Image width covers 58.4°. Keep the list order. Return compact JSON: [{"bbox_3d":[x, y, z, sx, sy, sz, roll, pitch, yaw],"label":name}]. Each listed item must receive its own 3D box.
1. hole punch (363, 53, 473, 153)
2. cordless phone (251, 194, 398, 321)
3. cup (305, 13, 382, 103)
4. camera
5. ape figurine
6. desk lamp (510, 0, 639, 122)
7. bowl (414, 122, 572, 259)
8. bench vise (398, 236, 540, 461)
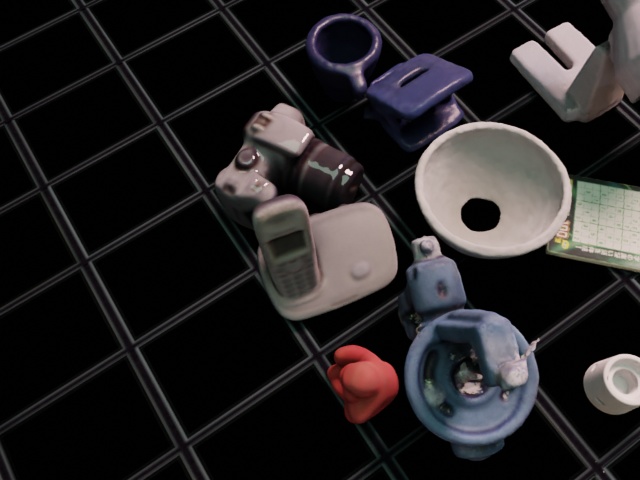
[{"bbox_3d":[0.116,-0.179,0.701,0.109,0.091,0.101,-35,69,-12],"label":"hole punch"},{"bbox_3d":[0.005,0.002,0.576,0.147,0.185,0.094,-23,67,-7],"label":"cordless phone"},{"bbox_3d":[0.034,-0.207,0.714,0.091,0.095,0.117,-17,67,-4],"label":"cup"},{"bbox_3d":[-0.029,-0.077,0.658,0.136,0.101,0.143,26,70,14],"label":"camera"},{"bbox_3d":[0.041,0.140,0.565,0.076,0.092,0.078,7,67,6],"label":"ape figurine"},{"bbox_3d":[0.331,-0.225,0.643,0.118,0.214,0.203,-30,68,-10],"label":"desk lamp"},{"bbox_3d":[0.187,-0.045,0.648,0.167,0.075,0.167,-1,66,3],"label":"bowl"},{"bbox_3d":[0.116,0.088,0.514,0.121,0.220,0.207,-30,68,-10],"label":"bench vise"}]
